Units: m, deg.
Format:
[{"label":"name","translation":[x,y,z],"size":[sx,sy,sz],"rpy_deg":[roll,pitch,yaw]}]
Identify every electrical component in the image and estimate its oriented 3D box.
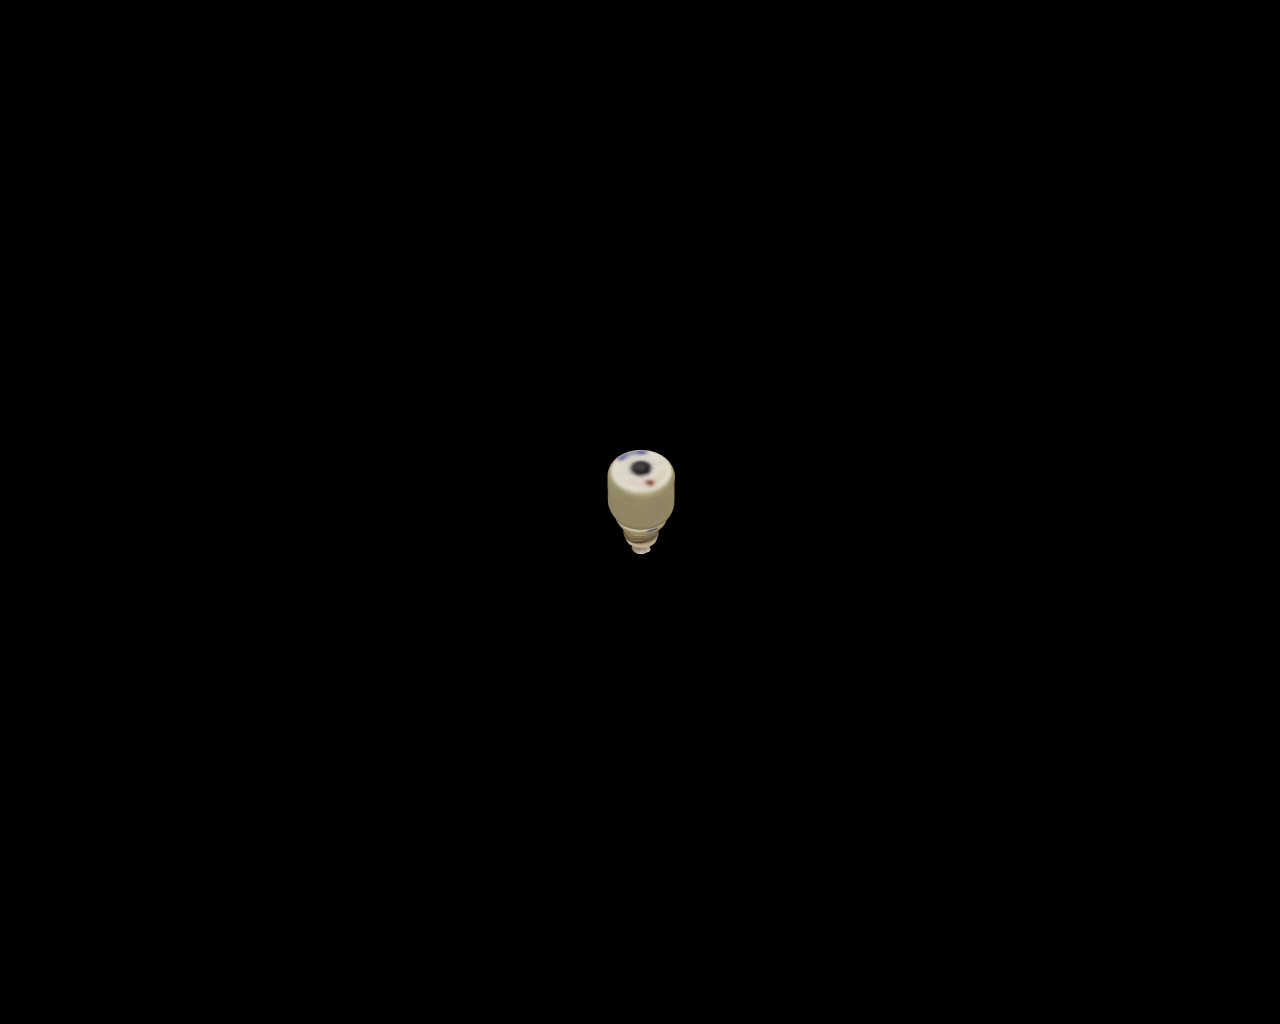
[{"label":"electrical component","translation":[0.001,-0.003,0.650],"size":[0.040,0.040,0.078],"rpy_deg":[0,-42,0]}]
